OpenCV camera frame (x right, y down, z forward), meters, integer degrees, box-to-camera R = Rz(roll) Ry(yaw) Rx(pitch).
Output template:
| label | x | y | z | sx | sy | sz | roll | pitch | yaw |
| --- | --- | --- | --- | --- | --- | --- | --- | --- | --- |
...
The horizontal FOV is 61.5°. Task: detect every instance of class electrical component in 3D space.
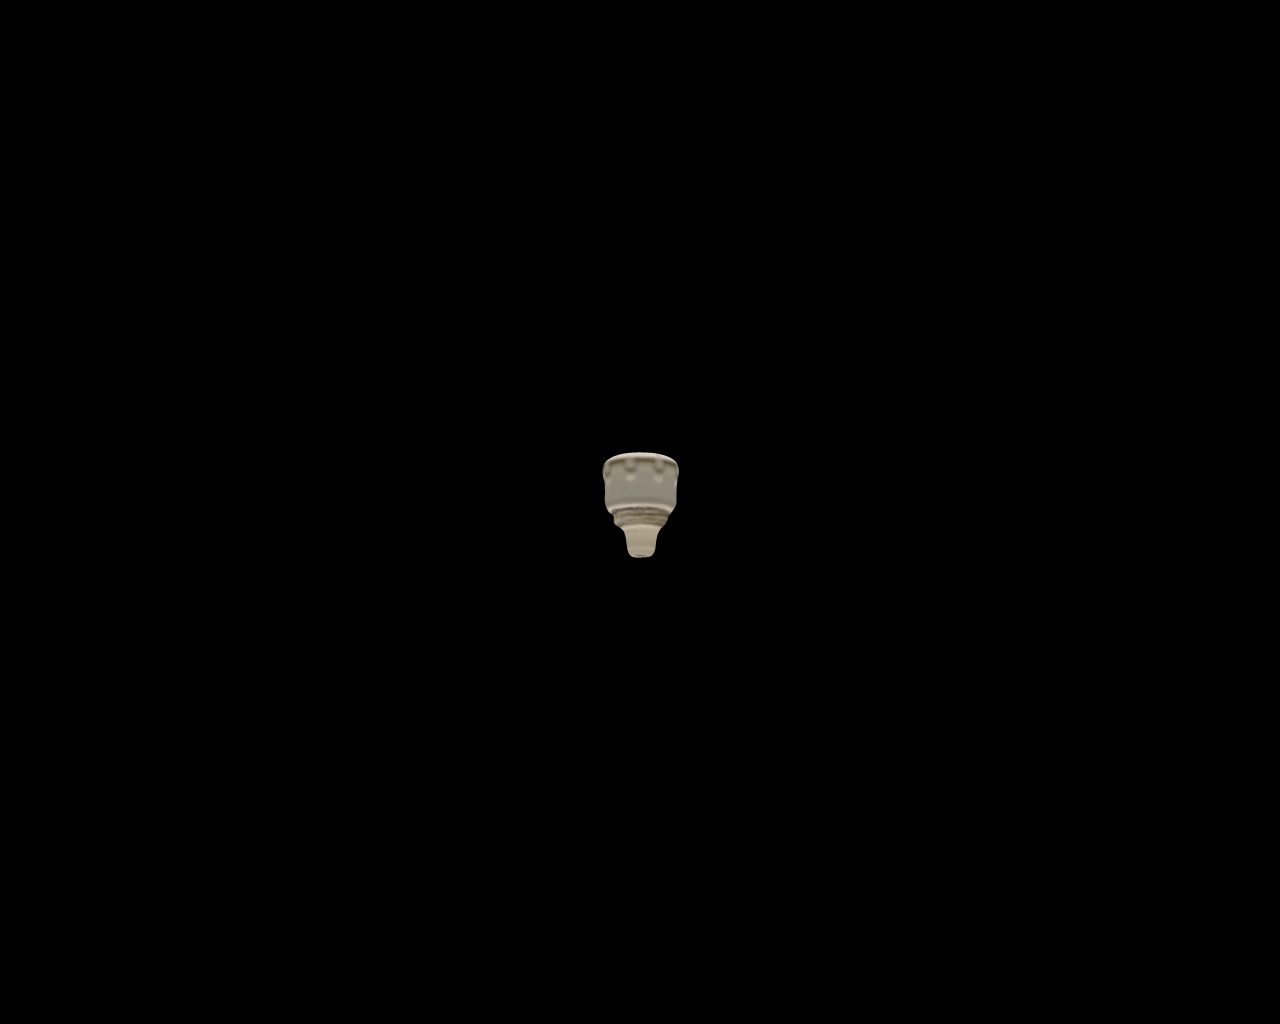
| label | x | y | z | sx | sy | sz | roll | pitch | yaw |
| --- | --- | --- | --- | --- | --- | --- | --- | --- | --- |
| electrical component | 0.001 | -0.003 | 0.650 | 0.048 | 0.062 | 0.048 | 0 | -11 | 0 |
